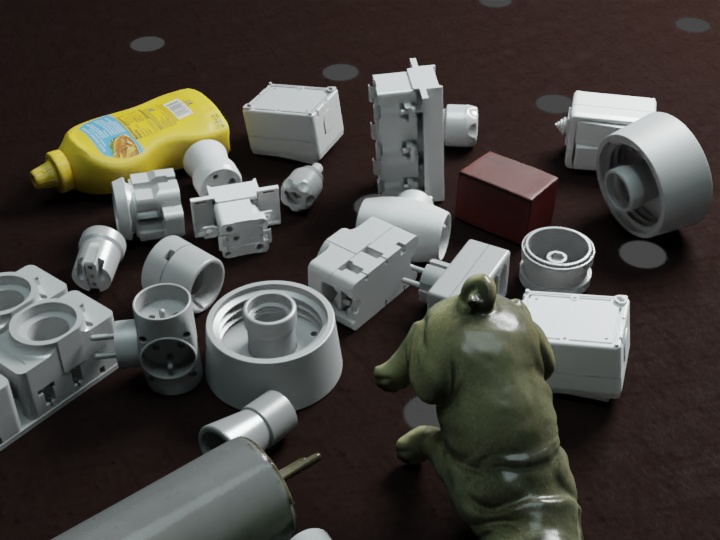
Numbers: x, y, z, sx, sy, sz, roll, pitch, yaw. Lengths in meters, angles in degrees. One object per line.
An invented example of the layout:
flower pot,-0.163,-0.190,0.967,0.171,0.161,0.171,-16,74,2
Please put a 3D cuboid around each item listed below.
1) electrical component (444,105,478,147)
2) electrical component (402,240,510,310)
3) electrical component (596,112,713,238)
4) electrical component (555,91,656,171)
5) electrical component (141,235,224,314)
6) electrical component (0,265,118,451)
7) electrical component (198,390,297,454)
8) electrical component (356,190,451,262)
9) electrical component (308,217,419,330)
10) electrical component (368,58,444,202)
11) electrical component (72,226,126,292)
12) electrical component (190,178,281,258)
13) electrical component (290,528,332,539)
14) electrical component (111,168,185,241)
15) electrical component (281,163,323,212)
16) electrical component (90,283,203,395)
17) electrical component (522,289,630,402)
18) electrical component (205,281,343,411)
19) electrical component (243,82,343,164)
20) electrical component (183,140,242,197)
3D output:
electrical component,0.090,-0.148,1.102,0.062,0.043,0.043,3,38,7
electrical component,0.073,0.014,0.888,0.076,0.047,0.083,18,41,23
electrical component,0.255,-0.080,0.962,0.060,0.108,0.108,-22,42,-16
electrical component,0.241,-0.134,1.065,0.096,0.061,0.061,8,38,11
electrical component,-0.147,0.005,0.899,0.047,0.055,0.055,24,44,24
electrical component,-0.285,0.075,0.805,0.105,0.060,0.186,25,45,30
electrical component,-0.077,0.114,0.766,0.044,0.044,0.065,27,41,31
electrical component,0.044,-0.046,0.970,0.077,0.043,0.079,11,39,15
electrical component,0.000,0.000,0.905,0.056,0.050,0.089,26,45,30
electrical component,0.044,-0.124,1.007,0.063,0.121,0.078,-6,38,-3
electrical component,-0.227,-0.009,0.931,0.040,0.040,0.046,2,44,3
electrical component,-0.110,-0.045,0.974,0.081,0.042,0.063,-11,42,-12
electrical component,-0.024,0.189,0.669,0.040,0.040,0.046,-18,36,-21
electrical component,-0.194,-0.058,0.979,0.057,0.058,0.078,-9,38,-15
electrical component,-0.051,-0.083,1.027,0.035,0.035,0.061,12,37,16
electrical component,-0.163,0.055,0.814,0.079,0.077,0.044,-6,38,-5
electrical component,0.155,0.058,0.823,0.096,0.061,0.061,4,37,19
electrical component,-0.068,0.052,0.830,0.108,0.060,0.108,-1,38,0
electrical component,-0.073,-0.149,1.097,0.096,0.061,0.061,9,38,24
electrical component,-0.141,-0.093,1.033,0.045,0.045,0.055,-15,40,-18
